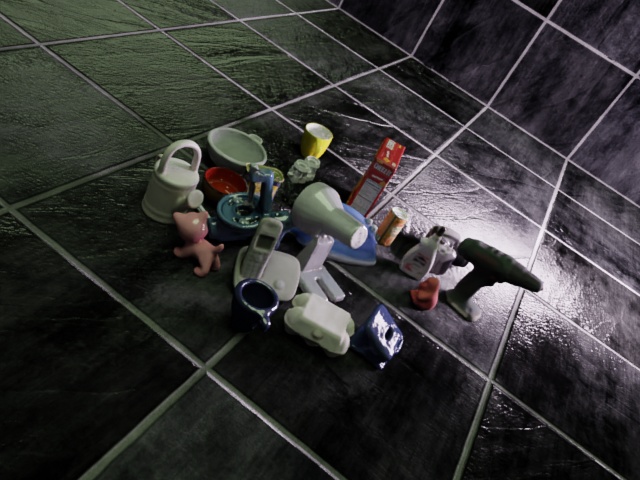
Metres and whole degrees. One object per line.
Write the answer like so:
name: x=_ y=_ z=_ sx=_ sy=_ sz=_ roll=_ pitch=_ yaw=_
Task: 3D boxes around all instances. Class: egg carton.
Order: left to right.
egg carton: x=-0.001 y=0.179 z=1.205 sx=0.150 sy=0.069 sz=0.107 roll=29 pitch=34 yaw=-2

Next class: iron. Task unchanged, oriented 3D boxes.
iron: x=0.056 y=-0.032 z=1.451 sx=0.259 sy=0.141 sz=0.118 roll=22 pitch=35 yaw=-13

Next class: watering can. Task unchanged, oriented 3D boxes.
watering can: x=-0.311 y=-0.132 z=1.253 sx=0.172 sy=0.194 sz=0.101 roll=38 pitch=35 yaw=10

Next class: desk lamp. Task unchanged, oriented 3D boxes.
desk lamp: x=0.012 y=0.005 z=1.307 sx=0.118 sy=0.213 sz=0.202 roll=-10 pitch=51 yaw=-44

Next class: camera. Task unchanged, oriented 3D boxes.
camera: x=0.372 y=0.030 z=1.646 sx=0.137 sy=0.100 sz=0.143 roll=24 pitch=35 yaw=-10

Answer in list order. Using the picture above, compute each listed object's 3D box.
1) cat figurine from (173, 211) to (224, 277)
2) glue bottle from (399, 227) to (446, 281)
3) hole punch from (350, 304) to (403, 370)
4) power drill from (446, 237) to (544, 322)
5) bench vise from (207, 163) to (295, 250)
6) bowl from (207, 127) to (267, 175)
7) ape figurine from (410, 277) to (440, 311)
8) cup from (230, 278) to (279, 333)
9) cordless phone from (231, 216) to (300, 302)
cat figurine: x=-0.254 y=-0.005 z=1.203 sx=0.127 sy=0.117 sz=0.067 roll=38 pitch=35 yaw=11
glue bottle: x=0.282 y=0.028 z=1.516 sx=0.078 sy=0.173 sz=0.037 roll=29 pitch=34 yaw=-3
hole punch: x=0.134 y=0.209 z=1.249 sx=0.101 sy=0.091 sz=0.109 roll=35 pitch=34 yaw=7
power drill: x=0.434 y=0.111 z=1.495 sx=0.229 sy=0.208 sz=0.076 roll=43 pitch=36 yaw=17
bench vise: x=-0.136 y=-0.082 z=1.300 sx=0.208 sy=0.219 sz=0.121 roll=-7 pitch=49 yaw=-42
bowl: x=-0.232 y=-0.225 z=1.538 sx=0.168 sy=0.074 sz=0.167 roll=20 pitch=36 yaw=-15
ape figurine: x=0.272 y=0.129 z=1.453 sx=0.076 sy=0.092 sz=0.078 roll=45 pitch=37 yaw=21
cup: x=-0.133 y=0.148 z=1.122 sx=0.092 sy=0.095 sz=0.117 roll=3 pitch=43 yaw=-34
cordless phone: x=-0.097 y=0.038 z=1.207 sx=0.148 sy=0.185 sz=0.094 roll=12 pitch=38 yaw=-26
